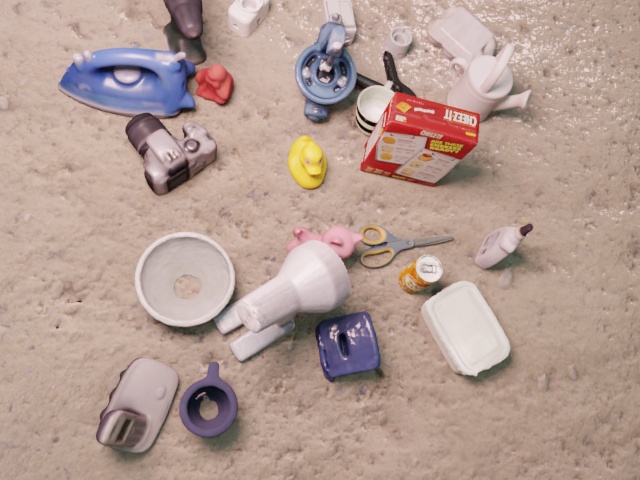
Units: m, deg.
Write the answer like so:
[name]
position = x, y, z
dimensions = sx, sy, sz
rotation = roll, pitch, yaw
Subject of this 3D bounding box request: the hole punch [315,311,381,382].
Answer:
[hole punch]
position = 0.047, 0.190, 1.018
dimensions = 0.101, 0.091, 0.108
rotation = -9, 76, -13

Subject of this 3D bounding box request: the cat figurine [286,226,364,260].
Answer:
[cat figurine]
position = 0.010, 0.004, 1.051
dimensions = 0.128, 0.117, 0.067
rotation = 17, 71, -6

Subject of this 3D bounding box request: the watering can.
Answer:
[watering can]
position = 0.351, -0.325, 1.175
dimensions = 0.173, 0.194, 0.101
rotation = 12, 72, -7

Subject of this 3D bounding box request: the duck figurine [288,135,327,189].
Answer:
[duck figurine]
position = -0.020, -0.161, 1.111
dimensions = 0.077, 0.086, 0.104
rotation = -8, 75, -13

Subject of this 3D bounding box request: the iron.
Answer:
[iron]
position = -0.362, -0.310, 1.058
dimensions = 0.258, 0.141, 0.118
rotation = -1, 74, -11

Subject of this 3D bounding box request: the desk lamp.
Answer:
[desk lamp]
position = -0.066, 0.105, 0.955
dimensions = 0.203, 0.213, 0.118
rotation = -32, 82, -18

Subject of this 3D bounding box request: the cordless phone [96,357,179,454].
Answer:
[cordless phone]
position = -0.286, 0.253, 0.883
dimensions = 0.094, 0.185, 0.148
rotation = 20, 71, -4

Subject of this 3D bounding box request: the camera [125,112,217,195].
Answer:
[camera]
position = -0.282, -0.180, 1.057
dimensions = 0.143, 0.100, 0.137
rotation = -38, 84, -19

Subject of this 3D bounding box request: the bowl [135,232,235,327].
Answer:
[bowl]
position = -0.235, 0.074, 1.005
dimensions = 0.167, 0.074, 0.167
rotation = 3, 73, -10

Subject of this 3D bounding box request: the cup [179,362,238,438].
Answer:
[cup]
position = -0.182, 0.264, 0.948
dimensions = 0.092, 0.095, 0.118
rotation = 6, 73, -9

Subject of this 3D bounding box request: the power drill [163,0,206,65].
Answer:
[power drill]
position = -0.258, -0.426, 1.078
dimensions = 0.076, 0.208, 0.229
rotation = -14, 77, -14

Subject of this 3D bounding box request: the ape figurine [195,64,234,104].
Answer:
[ape figurine]
position = -0.202, -0.311, 1.116
dimensions = 0.076, 0.092, 0.078
rotation = -27, 80, -17

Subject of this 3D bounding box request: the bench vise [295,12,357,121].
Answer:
[bench vise]
position = 0.009, -0.364, 1.106
dimensions = 0.121, 0.219, 0.207
rotation = -6, 75, -12

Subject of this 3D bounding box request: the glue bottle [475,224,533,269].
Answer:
[glue bottle]
position = 0.356, 0.002, 1.090
dimensions = 0.037, 0.173, 0.078
rotation = 33, 70, 0

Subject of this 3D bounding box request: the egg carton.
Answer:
[egg carton]
position = 0.314, -0.444, 1.269
dimensions = 0.150, 0.069, 0.107
rotation = 42, 71, 3
